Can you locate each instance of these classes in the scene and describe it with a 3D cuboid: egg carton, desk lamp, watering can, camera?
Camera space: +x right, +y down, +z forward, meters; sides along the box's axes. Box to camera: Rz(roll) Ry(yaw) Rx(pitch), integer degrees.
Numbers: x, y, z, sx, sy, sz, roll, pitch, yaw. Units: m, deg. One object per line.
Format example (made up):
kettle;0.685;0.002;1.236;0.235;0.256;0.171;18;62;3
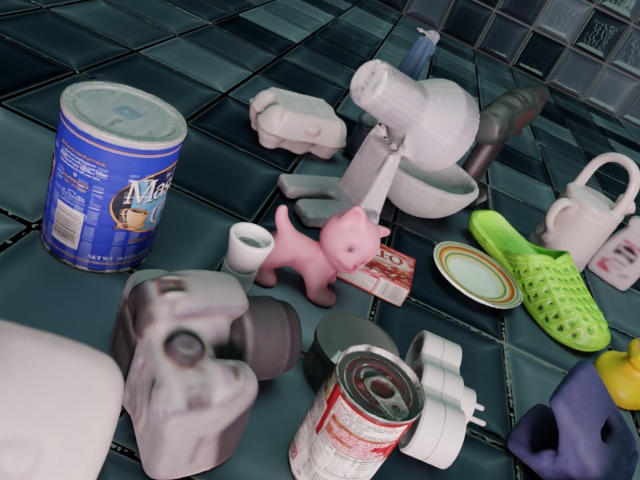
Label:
egg carton;-0.034;-0.180;0.889;0.151;0.069;0.107;5;36;-31
desk lamp;0.081;-0.122;0.745;0.204;0.213;0.117;0;40;-37
watering can;0.434;-0.051;0.919;0.100;0.194;0.173;42;34;25
camera;-0.074;0.082;0.432;0.137;0.101;0.142;2;38;-34

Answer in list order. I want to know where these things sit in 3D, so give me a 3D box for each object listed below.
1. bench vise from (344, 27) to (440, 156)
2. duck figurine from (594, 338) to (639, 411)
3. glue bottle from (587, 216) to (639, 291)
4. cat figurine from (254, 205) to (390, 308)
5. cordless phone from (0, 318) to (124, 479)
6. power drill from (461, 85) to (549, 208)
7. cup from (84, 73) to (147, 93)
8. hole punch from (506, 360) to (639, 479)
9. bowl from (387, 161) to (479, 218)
bench vise;0.136;-0.232;0.946;0.121;0.219;0.207;23;31;-5
duck figurine;0.387;0.148;0.689;0.105;0.086;0.077;-10;46;-45
glue bottle;0.515;-0.002;0.926;0.078;0.173;0.037;37;33;18
cat figurine;0.005;0.002;0.595;0.128;0.117;0.067;19;31;-11
cordless phone;-0.176;0.062;0.305;0.148;0.185;0.094;16;32;-15
power drill;0.295;-0.165;0.974;0.075;0.208;0.230;38;33;19
cup;-0.232;-0.121;0.627;0.092;0.095;0.117;-6;43;-41
hole punch;0.248;0.180;0.533;0.101;0.091;0.109;41;34;24
bowl;0.151;-0.084;0.875;0.168;0.074;0.167;19;31;-12
